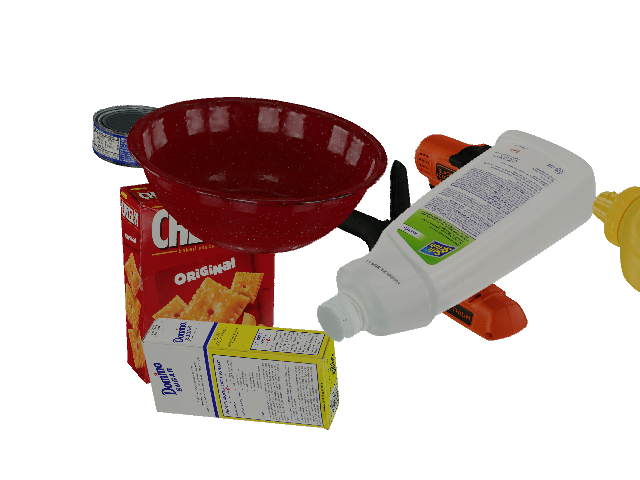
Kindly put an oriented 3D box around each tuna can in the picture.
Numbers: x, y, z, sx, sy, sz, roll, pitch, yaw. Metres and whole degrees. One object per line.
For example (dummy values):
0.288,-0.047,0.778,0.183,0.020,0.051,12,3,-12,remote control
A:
-0.172,-0.098,1.007,0.086,0.034,0.086,6,24,-3,tuna can

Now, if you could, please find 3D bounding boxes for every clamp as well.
0.074,-0.009,1.239,0.164,0.210,0.036,-13,-39,-27,clamp

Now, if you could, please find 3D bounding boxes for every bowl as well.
-0.041,-0.037,0.672,0.162,0.055,0.162,5,27,-3,bowl

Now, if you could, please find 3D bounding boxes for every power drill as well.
0.163,-0.001,1.044,0.057,0.188,0.185,-16,26,-24,power drill

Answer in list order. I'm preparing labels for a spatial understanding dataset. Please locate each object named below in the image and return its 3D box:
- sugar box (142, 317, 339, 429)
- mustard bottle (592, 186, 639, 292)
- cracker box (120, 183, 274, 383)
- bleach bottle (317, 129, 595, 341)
-0.074,0.125,1.010,0.176,0.093,0.048,6,35,15,sugar box
0.241,0.012,0.643,0.096,0.058,0.192,-25,35,-25,mustard bottle
-0.135,0.040,1.204,0.163,0.214,0.072,-9,23,-28,cracker box
0.096,0.001,0.817,0.250,0.068,0.103,-30,40,-29,bleach bottle
